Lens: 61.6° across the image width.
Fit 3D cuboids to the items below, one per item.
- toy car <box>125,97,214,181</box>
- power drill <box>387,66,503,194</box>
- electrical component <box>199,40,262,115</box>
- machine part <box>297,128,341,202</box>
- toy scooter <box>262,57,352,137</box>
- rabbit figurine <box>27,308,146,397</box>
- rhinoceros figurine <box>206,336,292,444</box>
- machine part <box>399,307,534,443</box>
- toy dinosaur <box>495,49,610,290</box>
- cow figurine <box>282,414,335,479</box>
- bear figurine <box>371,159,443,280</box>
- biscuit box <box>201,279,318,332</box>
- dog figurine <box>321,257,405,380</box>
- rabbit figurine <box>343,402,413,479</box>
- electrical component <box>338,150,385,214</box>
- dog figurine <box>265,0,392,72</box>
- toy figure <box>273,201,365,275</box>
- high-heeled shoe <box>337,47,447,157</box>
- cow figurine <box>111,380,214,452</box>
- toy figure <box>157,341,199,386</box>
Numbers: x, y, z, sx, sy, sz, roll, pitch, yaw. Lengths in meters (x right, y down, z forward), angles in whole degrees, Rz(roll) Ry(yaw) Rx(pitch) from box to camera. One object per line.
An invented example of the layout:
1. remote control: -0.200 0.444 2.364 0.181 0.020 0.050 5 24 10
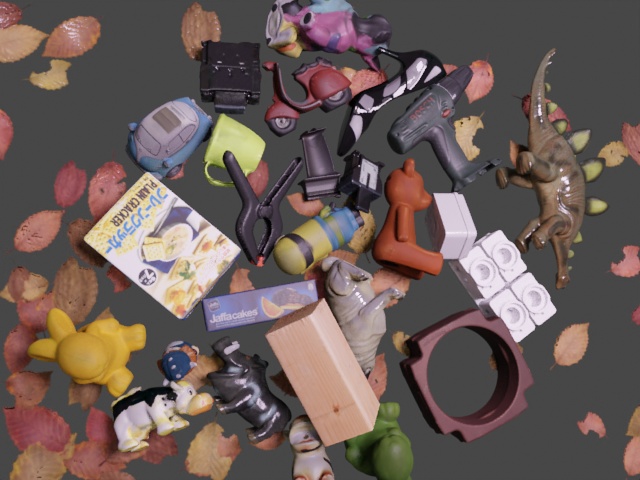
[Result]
1. toy car: -0.268 -0.190 0.955 0.161 0.103 0.109 -43 90 -10
2. power drill: 0.262 -0.209 1.049 0.232 0.086 0.207 -36 92 -11
3. electrical component: -0.168 -0.303 1.011 0.115 0.058 0.134 -1 81 -7
4. machine part: -0.006 -0.144 1.020 0.084 0.039 0.138 -8 84 -5
5. toy scooter: -0.036 -0.289 1.013 0.184 0.075 0.135 -28 99 -8
6. rabbit figurine: -0.364 0.170 0.848 0.162 0.173 0.122 29 82 -7
7. rhinoceros figurine: -0.127 0.254 0.920 0.112 0.073 0.190 -38 89 -11
8. machine part: 0.262 0.241 0.974 0.201 0.087 0.201 -25 85 -10
9. toy dinosaur: 0.452 -0.134 1.051 0.198 0.105 0.470 -13 95 -20
10. cow figurine: -0.012 0.386 0.903 0.085 0.127 0.194 -8 97 -5
11. bear figurine: 0.167 -0.039 0.991 0.132 0.120 0.196 21 73 -9
12. biscuit box: -0.104 0.116 0.952 0.203 0.059 0.062 -9 83 -10
13. dog figurine: 0.044 0.144 0.955 0.172 0.121 0.190 31 92 21
14. rabbit figurine: 0.100 0.360 0.887 0.121 0.170 0.159 -9 82 -9
15. electrical component: 0.077 -0.099 0.995 0.075 0.048 0.119 20 64 -27
16. dog figurine: 0.028 -0.394 1.037 0.219 0.192 0.108 14 74 -41
17. toy figure: -0.004 -0.006 0.971 0.180 0.089 0.082 -30 80 -10
18. high-heeled shoe: 0.136 -0.252 1.029 0.145 0.086 0.248 23 97 -9
19. cow figurine: -0.262 0.274 0.889 0.167 0.068 0.098 -28 68 1
20. toy figure: -0.232 0.197 0.872 0.058 0.154 0.064 33 79 -5
